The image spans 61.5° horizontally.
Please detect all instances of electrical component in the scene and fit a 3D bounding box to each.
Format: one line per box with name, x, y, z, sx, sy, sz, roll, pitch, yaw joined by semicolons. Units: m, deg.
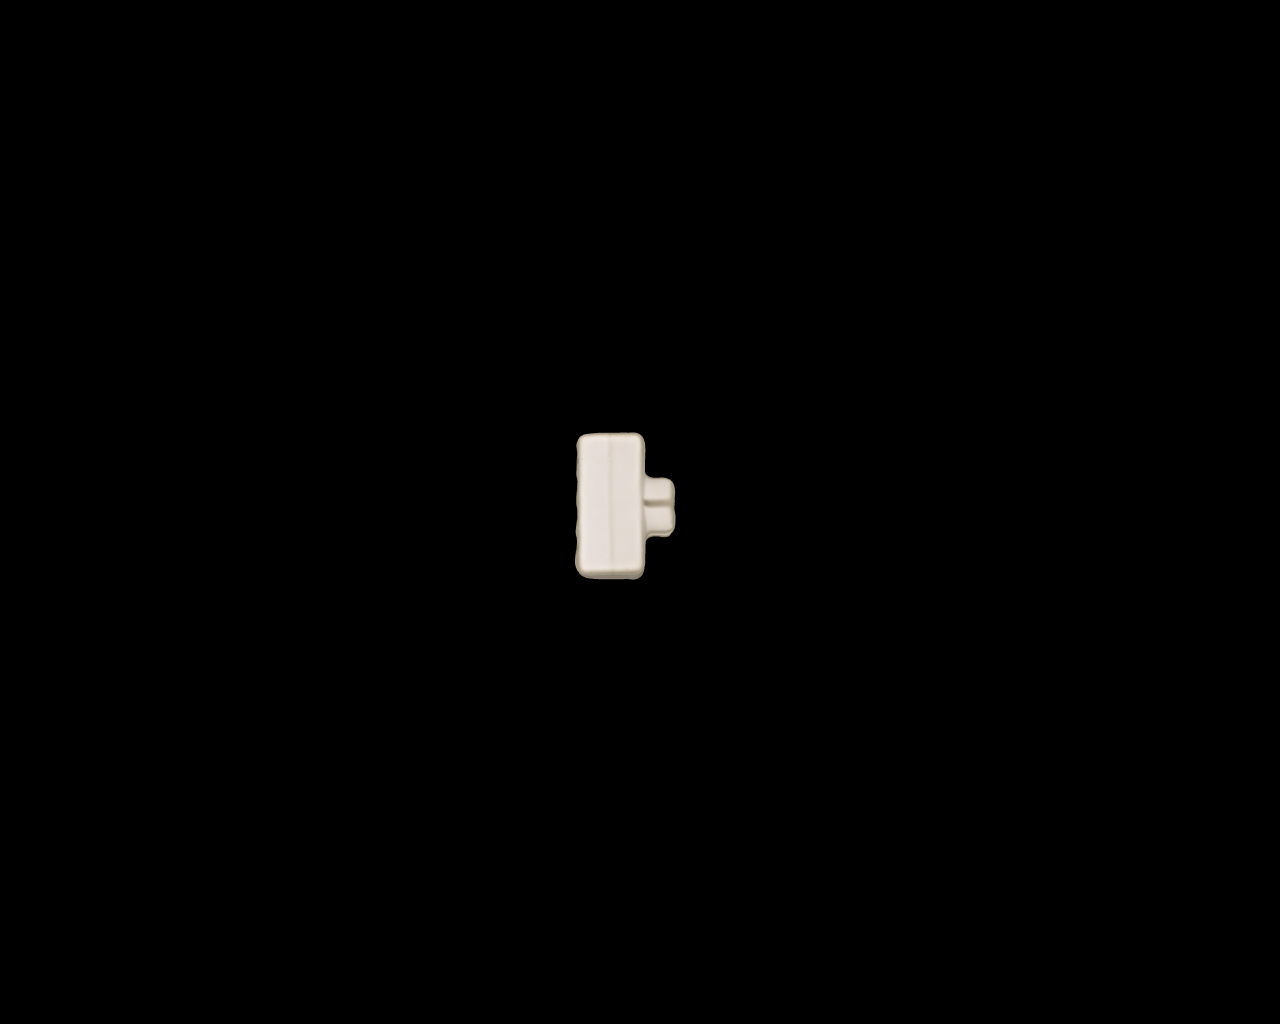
electrical component;0.001;-0.003;0.650;0.076;0.083;0.047;0;-7;0
